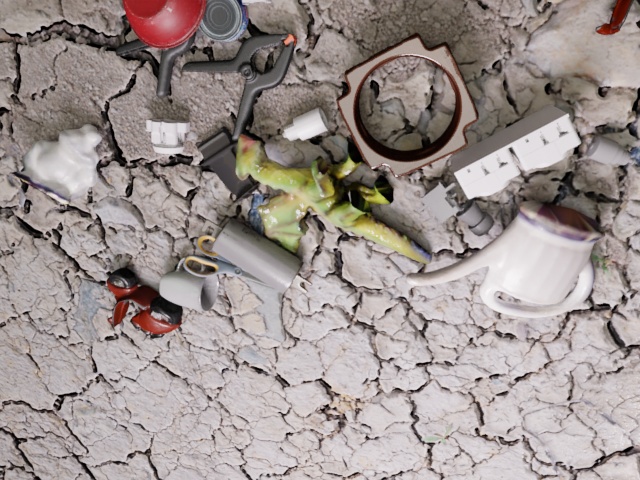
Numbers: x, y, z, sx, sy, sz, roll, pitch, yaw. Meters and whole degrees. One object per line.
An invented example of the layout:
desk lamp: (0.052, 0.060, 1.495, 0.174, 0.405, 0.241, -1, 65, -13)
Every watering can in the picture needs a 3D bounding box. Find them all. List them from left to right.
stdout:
watering can: (0.341, 0.032, 0.896, 0.347, 0.106, 0.220, 12, 114, -14)

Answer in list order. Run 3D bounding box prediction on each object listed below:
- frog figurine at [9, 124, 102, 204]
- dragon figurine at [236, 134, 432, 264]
frog figurine: (-0.495, -0.158, 1.009, 0.138, 0.121, 0.161, 27, 77, 8)
dragon figurine: (0.003, -0.048, 0.962, 0.240, 0.125, 0.405, -26, 118, 36)
